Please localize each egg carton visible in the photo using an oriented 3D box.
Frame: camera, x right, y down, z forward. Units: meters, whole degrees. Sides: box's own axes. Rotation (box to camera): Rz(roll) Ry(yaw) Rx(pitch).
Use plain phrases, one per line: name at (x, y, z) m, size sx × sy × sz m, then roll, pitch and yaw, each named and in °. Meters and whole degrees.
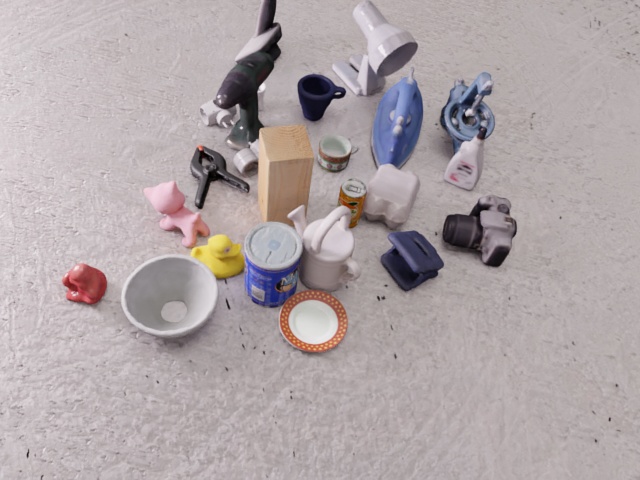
egg carton at (0.155, -0.098, 1.247) m, size 0.107 × 0.069 × 0.150 m, roll 20°, pitch 54°, yaw 7°

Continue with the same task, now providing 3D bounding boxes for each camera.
camera at (0.334, -0.033, 1.207) m, size 0.137 × 0.101 × 0.143 m, roll 9°, pitch 54°, yaw -1°

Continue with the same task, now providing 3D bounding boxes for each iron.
iron at (0.186, -0.280, 1.338) m, size 0.118 × 0.141 × 0.258 m, roll 14°, pitch 54°, yaw 2°

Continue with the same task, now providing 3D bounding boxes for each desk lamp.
desk lamp at (0.131, -0.464, 1.417) m, size 0.118 × 0.213 × 0.203 m, roll -27°, pitch 62°, yaw -24°

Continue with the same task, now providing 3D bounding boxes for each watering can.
watering can at (0.008, 0.005, 1.075) m, size 0.172 × 0.194 × 0.101 m, roll 22°, pitch 55°, yaw 8°

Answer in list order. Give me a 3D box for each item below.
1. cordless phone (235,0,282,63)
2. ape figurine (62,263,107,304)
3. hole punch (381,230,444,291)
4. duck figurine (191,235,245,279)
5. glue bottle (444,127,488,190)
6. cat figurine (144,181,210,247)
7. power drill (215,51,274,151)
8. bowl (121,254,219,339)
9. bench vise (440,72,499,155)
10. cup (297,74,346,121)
cordless phone at (-0.152, -0.535, 1.446) m, size 0.094 × 0.185 × 0.148 m, roll 18°, pitch 54°, yaw 6°
ape figurine at (-0.423, 0.073, 1.028) m, size 0.076 × 0.092 × 0.077 m, roll -31°, pitch 64°, yaw -26°
hole punch at (0.188, 0.028, 1.148) m, size 0.101 × 0.091 × 0.108 m, roll -24°, pitch 61°, yaw -23°
duck figurine at (-0.196, 0.023, 1.100) m, size 0.104 × 0.086 × 0.077 m, roll 6°, pitch 54°, yaw -4°
glue bottle at (0.335, -0.186, 1.272) m, size 0.078 × 0.173 × 0.037 m, roll 21°, pitch 54°, yaw 7°
cat figurine at (-0.281, -0.063, 1.130) m, size 0.127 × 0.118 × 0.067 m, roll 32°, pitch 57°, yaw 15°
power drill at (-0.165, -0.299, 1.259) m, size 0.075 × 0.208 × 0.230 m, roll 18°, pitch 54°, yaw 5°
bowl at (-0.265, 0.112, 1.033) m, size 0.167 × 0.075 × 0.167 m, roll 4°, pitch 54°, yaw -5°
bench vise at (0.339, -0.321, 1.341) m, size 0.122 × 0.220 × 0.207 m, roll -12°, pitch 57°, yaw -16°
cup at (0.001, -0.336, 1.381) m, size 0.118 × 0.095 × 0.091 m, roll 1°, pitch 54°, yaw -7°
